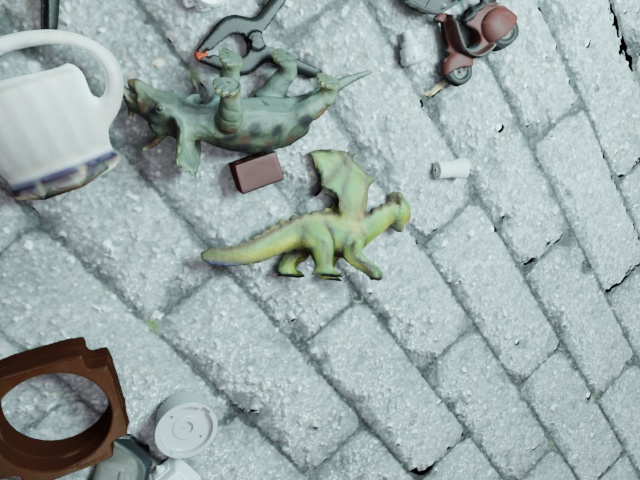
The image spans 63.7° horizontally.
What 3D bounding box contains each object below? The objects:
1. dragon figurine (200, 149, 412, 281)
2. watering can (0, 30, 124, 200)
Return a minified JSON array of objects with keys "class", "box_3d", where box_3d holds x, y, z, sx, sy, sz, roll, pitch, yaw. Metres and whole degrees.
[{"class":"dragon figurine","box_3d":[0.003,-0.047,0.942,0.409,0.121,0.244,10,82,-25]},{"class":"watering can","box_3d":[-0.437,-0.157,0.719,0.349,0.105,0.221,-23,109,-12]}]
